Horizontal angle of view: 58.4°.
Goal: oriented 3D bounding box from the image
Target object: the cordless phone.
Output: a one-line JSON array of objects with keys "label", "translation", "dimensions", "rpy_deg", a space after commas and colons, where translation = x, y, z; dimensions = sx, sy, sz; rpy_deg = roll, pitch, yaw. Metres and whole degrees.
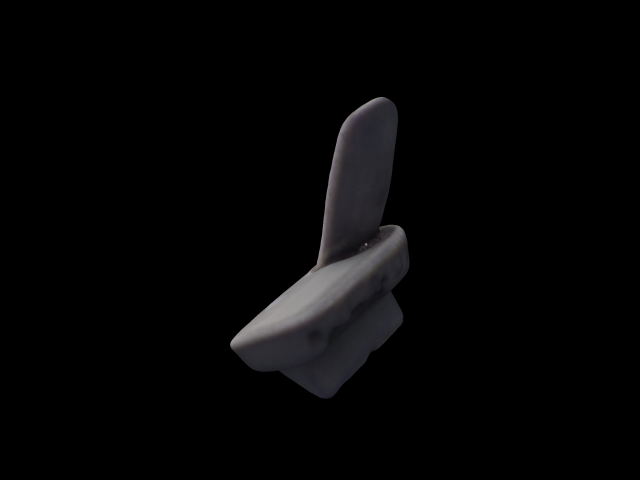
[{"label": "cordless phone", "translation": [0.004, 0.001, 0.400], "dimensions": [0.093, 0.185, 0.148], "rpy_deg": [21, 41, 27]}]
